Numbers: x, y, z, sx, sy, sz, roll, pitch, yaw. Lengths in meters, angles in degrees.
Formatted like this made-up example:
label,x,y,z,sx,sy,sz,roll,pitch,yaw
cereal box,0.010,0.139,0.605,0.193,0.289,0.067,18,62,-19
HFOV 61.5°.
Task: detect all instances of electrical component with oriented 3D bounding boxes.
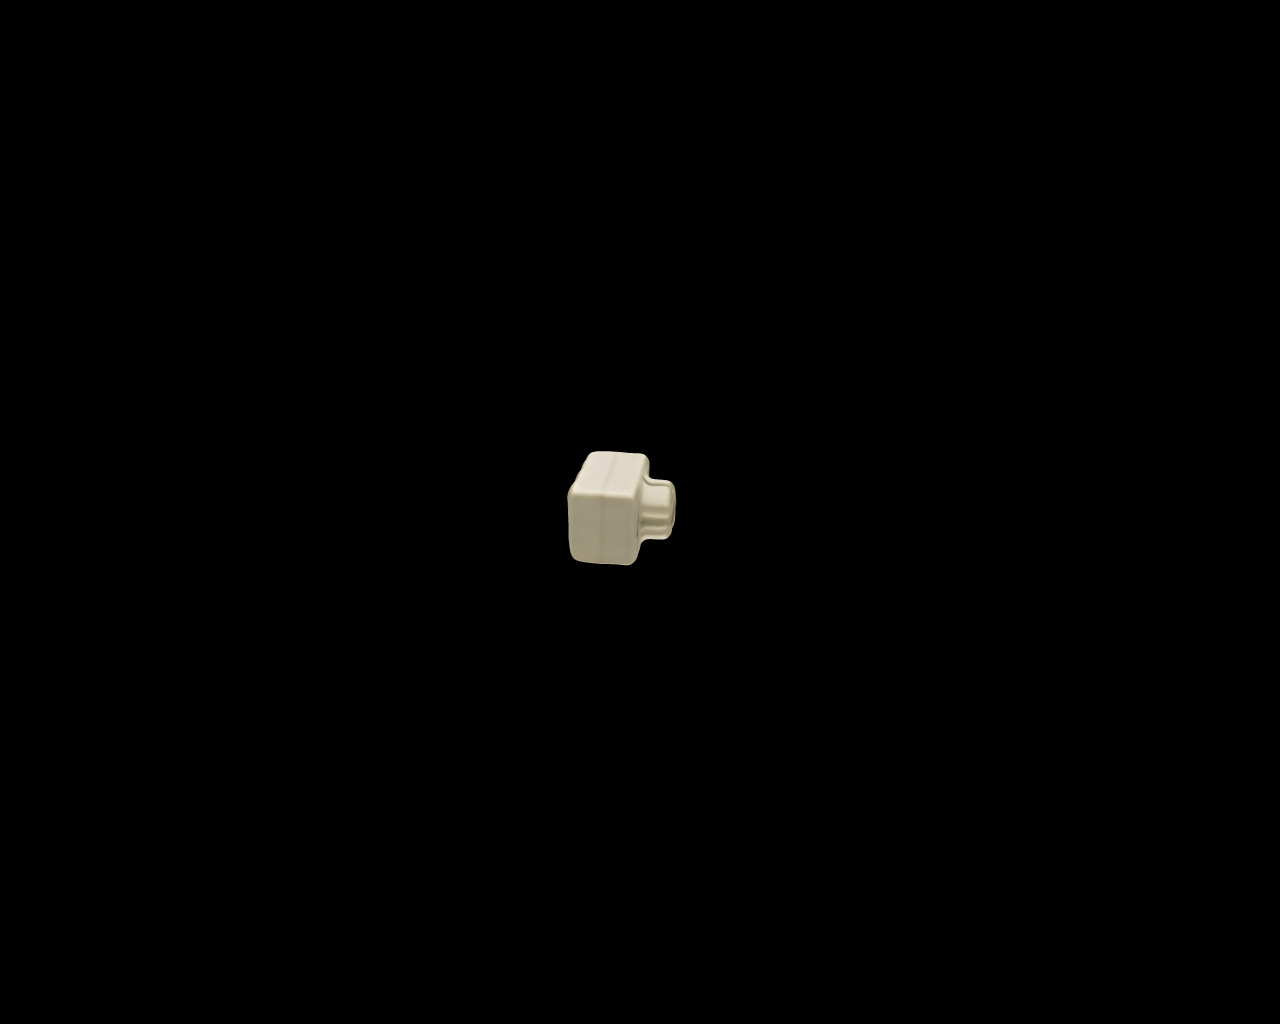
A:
label,x,y,z,sx,sy,sz,roll,pitch,yaw
electrical component,0.001,-0.003,0.650,0.077,0.047,0.066,3,26,7
